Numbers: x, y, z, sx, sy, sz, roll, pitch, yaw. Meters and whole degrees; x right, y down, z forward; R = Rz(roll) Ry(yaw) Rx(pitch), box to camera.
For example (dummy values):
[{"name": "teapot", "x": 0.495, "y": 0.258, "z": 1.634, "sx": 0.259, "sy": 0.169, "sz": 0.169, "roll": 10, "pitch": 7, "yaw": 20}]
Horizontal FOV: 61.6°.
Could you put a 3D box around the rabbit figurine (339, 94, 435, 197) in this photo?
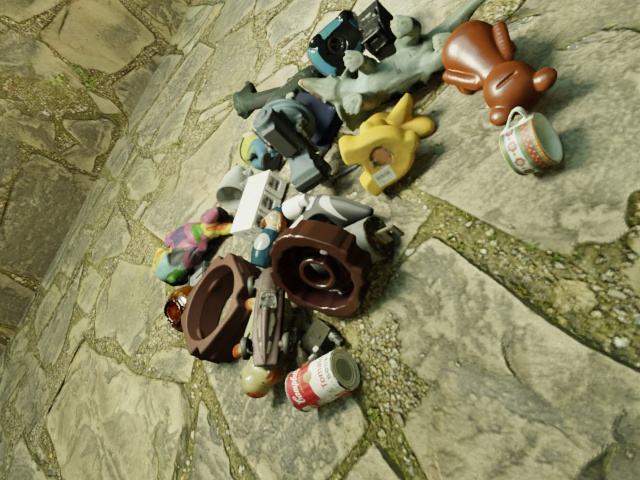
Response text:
[{"name": "rabbit figurine", "x": 0.116, "y": -0.189, "z": 0.969, "sx": 0.162, "sy": 0.122, "sz": 0.173, "roll": -41, "pitch": 19, "yaw": 22}]

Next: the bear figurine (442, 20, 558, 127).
[{"name": "bear figurine", "x": 0.277, "y": -0.251, "z": 0.826, "sx": 0.120, "sy": 0.132, "sz": 0.196, "roll": -47, "pitch": 54, "yaw": 21}]

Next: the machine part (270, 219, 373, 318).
[{"name": "machine part", "x": 0.001, "y": 0.046, "z": 0.881, "sx": 0.179, "sy": 0.179, "sz": 0.056, "roll": -25, "pitch": 24, "yaw": 40}]

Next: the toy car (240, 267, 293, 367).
[{"name": "toy car", "x": -0.089, "y": 0.127, "z": 0.939, "sx": 0.089, "sy": 0.053, "sz": 0.202, "roll": -4, "pitch": 44, "yaw": 6}]

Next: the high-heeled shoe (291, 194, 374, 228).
[{"name": "high-heeled shoe", "x": -0.002, "y": -0.003, "z": 1.011, "sx": 0.249, "sy": 0.086, "sz": 0.145, "roll": 1, "pitch": 71, "yaw": 56}]

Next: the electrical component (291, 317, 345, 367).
[{"name": "electrical component", "x": -0.009, "y": 0.173, "z": 0.913, "sx": 0.078, "sy": 0.045, "sz": 0.102, "roll": -58, "pitch": 34, "yaw": 6}]

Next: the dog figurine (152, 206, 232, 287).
[{"name": "dog figurine", "x": -0.311, "y": 0.006, "z": 1.365, "sx": 0.219, "sy": 0.108, "sz": 0.192, "roll": -30, "pitch": 31, "yaw": 32}]

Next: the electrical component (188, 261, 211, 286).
[{"name": "electrical component", "x": -0.273, "y": 0.093, "z": 1.311, "sx": 0.119, "sy": 0.047, "sz": 0.075, "roll": -37, "pitch": 41, "yaw": 32}]

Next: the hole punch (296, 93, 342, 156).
[{"name": "hole punch", "x": -0.016, "y": -0.268, "z": 1.215, "sx": 0.116, "sy": 0.092, "sz": 0.142, "roll": 16, "pitch": 75, "yaw": 52}]

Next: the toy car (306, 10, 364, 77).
[{"name": "toy car", "x": 0.036, "y": -0.462, "z": 1.281, "sx": 0.161, "sy": 0.109, "sz": 0.103, "roll": -52, "pitch": 17, "yaw": -3}]

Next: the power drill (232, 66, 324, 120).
[{"name": "power drill", "x": -0.099, "y": -0.366, "z": 1.332, "sx": 0.208, "sy": 0.085, "sz": 0.232, "roll": 4, "pitch": 43, "yaw": 29}]

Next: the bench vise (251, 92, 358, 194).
[{"name": "bench vise", "x": -0.043, "y": -0.216, "z": 1.100, "sx": 0.129, "sy": 0.223, "sz": 0.241, "roll": -42, "pitch": 34, "yaw": 32}]

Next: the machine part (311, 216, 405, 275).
[{"name": "machine part", "x": 0.040, "y": 0.022, "z": 0.934, "sx": 0.243, "sy": 0.079, "sz": 0.079, "roll": -25, "pitch": 47, "yaw": 41}]

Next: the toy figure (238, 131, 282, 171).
[{"name": "toy figure", "x": -0.157, "y": -0.221, "z": 1.367, "sx": 0.089, "sy": 0.082, "sz": 0.180, "roll": -52, "pitch": 37, "yaw": 8}]

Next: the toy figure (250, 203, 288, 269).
[{"name": "toy figure", "x": -0.103, "y": -0.014, "z": 1.165, "sx": 0.058, "sy": 0.064, "sz": 0.154, "roll": 103, "pitch": -174, "yaw": -78}]

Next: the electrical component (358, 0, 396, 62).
[{"name": "electrical component", "x": 0.135, "y": -0.424, "z": 1.109, "sx": 0.058, "sy": 0.114, "sz": 0.134, "roll": -30, "pitch": 46, "yaw": 34}]

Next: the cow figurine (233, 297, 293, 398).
[{"name": "cow figurine", "x": -0.096, "y": 0.193, "z": 0.982, "sx": 0.127, "sy": 0.085, "sz": 0.195, "roll": -22, "pitch": 45, "yaw": 44}]

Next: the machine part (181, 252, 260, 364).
[{"name": "machine part", "x": -0.203, "y": 0.145, "z": 1.148, "sx": 0.201, "sy": 0.087, "sz": 0.201, "roll": -51, "pitch": 36, "yaw": 11}]

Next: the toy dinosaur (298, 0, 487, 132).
[{"name": "toy dinosaur", "x": 0.154, "y": -0.321, "z": 1.000, "sx": 0.405, "sy": 0.192, "sz": 0.131, "roll": -21, "pitch": 91, "yaw": 21}]

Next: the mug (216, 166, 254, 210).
[{"name": "mug", "x": -0.212, "y": -0.148, "z": 1.383, "sx": 0.109, "sy": 0.080, "sz": 0.107, "roll": -41, "pitch": 29, "yaw": 34}]
